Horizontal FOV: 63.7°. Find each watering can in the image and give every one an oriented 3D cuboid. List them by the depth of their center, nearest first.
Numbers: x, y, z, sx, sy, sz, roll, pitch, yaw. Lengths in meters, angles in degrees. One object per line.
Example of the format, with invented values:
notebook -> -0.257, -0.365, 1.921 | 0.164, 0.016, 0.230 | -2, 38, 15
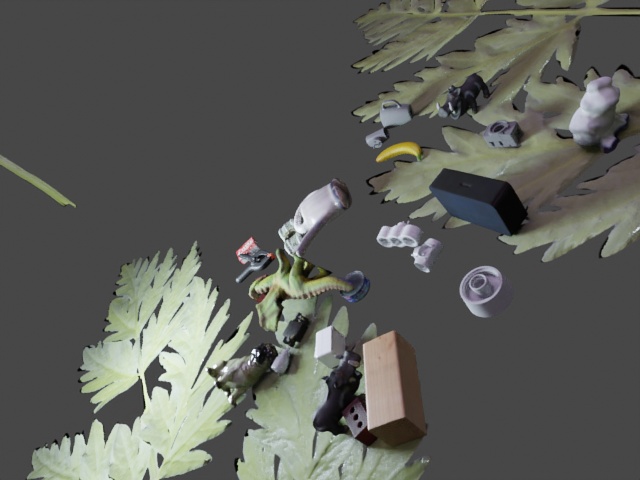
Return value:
watering can -> 0.005, -0.086, 1.712 | 0.222, 0.102, 0.355 | -33, 27, 18

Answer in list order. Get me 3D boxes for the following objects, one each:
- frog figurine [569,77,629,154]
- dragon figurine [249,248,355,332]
frog figurine -> 0.632, -0.297, 1.190 | 0.157, 0.137, 0.124 | 43, 3, -29
dragon figurine -> -0.085, 0.165, 1.514 | 0.120, 0.244, 0.413 | 36, -9, -36
